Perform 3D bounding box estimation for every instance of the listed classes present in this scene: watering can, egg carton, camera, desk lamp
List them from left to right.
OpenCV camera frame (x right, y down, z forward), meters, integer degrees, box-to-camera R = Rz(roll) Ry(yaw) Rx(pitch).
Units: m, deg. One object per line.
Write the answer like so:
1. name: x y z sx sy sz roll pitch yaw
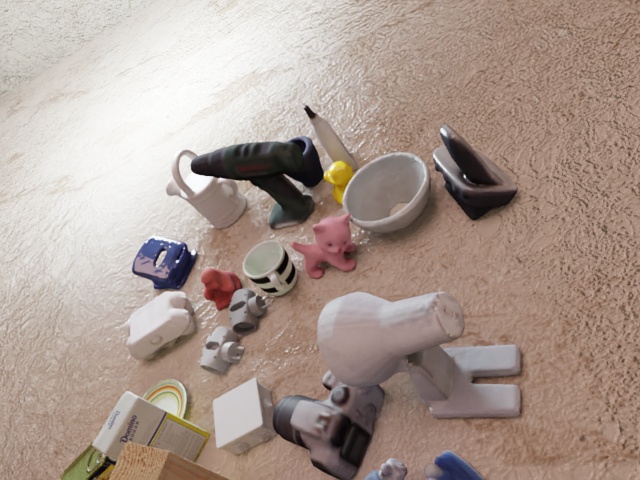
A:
1. egg carton: -0.323 0.174 1.158 0.150 0.070 0.107 -33 42 9
2. watering can: -0.265 -0.117 1.267 0.172 0.195 0.101 -25 44 18
3. camera: 0.000 0.250 0.824 0.136 0.101 0.143 5 59 40
4. desk lamp: 0.129 0.140 0.734 0.202 0.214 0.118 -11 50 30

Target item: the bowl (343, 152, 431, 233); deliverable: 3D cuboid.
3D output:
1. bowl: 0.128 -0.072 1.022 0.167 0.075 0.167 -20 45 22

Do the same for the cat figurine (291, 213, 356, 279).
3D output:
1. cat figurine: 0.009 0.004 1.015 0.127 0.118 0.067 -17 47 25

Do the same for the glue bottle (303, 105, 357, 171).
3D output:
1. glue bottle: 0.014 -0.209 1.150 0.037 0.174 0.078 -33 42 10

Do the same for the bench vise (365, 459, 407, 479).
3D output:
1. bench vise: 0.007 0.331 0.659 0.121 0.220 0.207 8 61 41

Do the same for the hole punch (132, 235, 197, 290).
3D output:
1. hole punch: -0.342 0.047 1.265 0.100 0.091 0.109 -3 54 35

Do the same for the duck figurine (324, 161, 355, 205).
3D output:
1. duck figurine: 0.055 -0.116 1.106 0.104 0.086 0.077 3 58 39

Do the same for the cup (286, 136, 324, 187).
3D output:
1. cup: -0.043 -0.160 1.211 0.117 0.095 0.092 25 72 46

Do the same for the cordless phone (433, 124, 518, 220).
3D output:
1. cordless phone: 0.228 -0.135 0.916 0.094 0.186 0.147 -37 41 5

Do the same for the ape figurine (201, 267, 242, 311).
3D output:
1. ape figurine: -0.199 0.087 1.121 0.077 0.092 0.076 7 60 41

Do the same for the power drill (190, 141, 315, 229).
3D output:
1. power drill: -0.115 -0.113 1.140 0.229 0.209 0.075 -12 49 29

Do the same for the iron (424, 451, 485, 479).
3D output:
1. iron: 0.153 0.328 0.610 0.118 0.142 0.258 -29 43 14
